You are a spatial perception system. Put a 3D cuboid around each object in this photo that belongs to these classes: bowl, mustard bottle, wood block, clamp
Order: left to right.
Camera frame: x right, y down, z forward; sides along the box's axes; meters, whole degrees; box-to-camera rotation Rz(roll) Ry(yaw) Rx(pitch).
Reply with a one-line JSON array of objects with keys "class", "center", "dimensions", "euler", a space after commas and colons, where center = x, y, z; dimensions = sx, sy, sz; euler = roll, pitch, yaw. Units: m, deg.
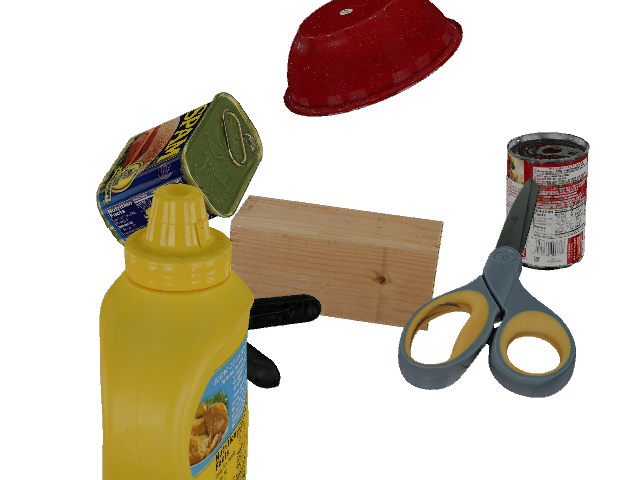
[{"class": "mustard bottle", "center": [-0.058, 0.070, 0.435], "dimensions": [0.058, 0.192, 0.096], "euler": [8, 23, 11]}, {"class": "clamp", "center": [-0.086, 0.067, 0.905], "dimensions": [0.172, 0.039, 0.120], "euler": [17, 27, 21]}, {"class": "wood block", "center": [0.015, 0.021, 1.092], "dimensions": [0.206, 0.091, 0.090], "euler": [8, 22, 7]}, {"class": "bowl", "center": [0.033, -0.168, 0.889], "dimensions": [0.162, 0.055, 0.162], "euler": [-20, 28, 11]}]

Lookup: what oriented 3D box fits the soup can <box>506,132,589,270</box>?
[{"class": "soup can", "center": [0.194, -0.034, 0.915], "dimensions": [0.068, 0.102, 0.068], "euler": [-4, 24, 2]}]

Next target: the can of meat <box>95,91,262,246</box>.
[{"class": "can of meat", "center": [-0.097, -0.047, 0.734], "dimensions": [0.084, 0.057, 0.102], "euler": [-20, 29, 28]}]

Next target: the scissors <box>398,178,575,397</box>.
[{"class": "scissors", "center": [0.115, 0.023, 0.582], "dimensions": [0.096, 0.016, 0.201], "euler": [20, 40, 29]}]
